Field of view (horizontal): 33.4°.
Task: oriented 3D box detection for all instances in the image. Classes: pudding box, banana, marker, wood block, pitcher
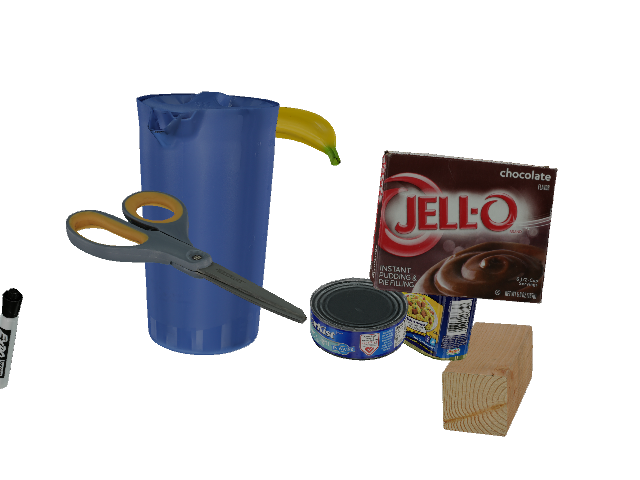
[{"bbox_3d":[0.093,-0.010,0.702,0.113,0.090,0.039,5,10,-2],"label":"pudding box"},{"bbox_3d":[-0.063,-0.131,1.253,0.198,0.037,0.069,8,41,17],"label":"banana"},{"bbox_3d":[-0.310,0.096,1.051,0.020,0.121,0.020,14,32,-9],"label":"marker"},{"bbox_3d":[0.245,0.196,1.544,0.091,0.090,0.205,3,17,20],"label":"wood block"},{"bbox_3d":[-0.104,-0.022,1.031,0.149,0.243,0.145,-2,14,-19],"label":"pitcher"}]

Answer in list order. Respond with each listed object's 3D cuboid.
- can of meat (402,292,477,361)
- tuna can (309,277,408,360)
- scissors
[{"bbox_3d":[0.121,0.073,1.147,0.057,0.084,0.102,-4,20,-35],"label":"can of meat"},{"bbox_3d":[0.033,0.068,0.933,0.086,0.034,0.086,1,28,-1],"label":"tuna can"},{"bbox_3d":[-0.083,0.005,0.750,0.202,0.016,0.096,15,34,19],"label":"scissors"}]
